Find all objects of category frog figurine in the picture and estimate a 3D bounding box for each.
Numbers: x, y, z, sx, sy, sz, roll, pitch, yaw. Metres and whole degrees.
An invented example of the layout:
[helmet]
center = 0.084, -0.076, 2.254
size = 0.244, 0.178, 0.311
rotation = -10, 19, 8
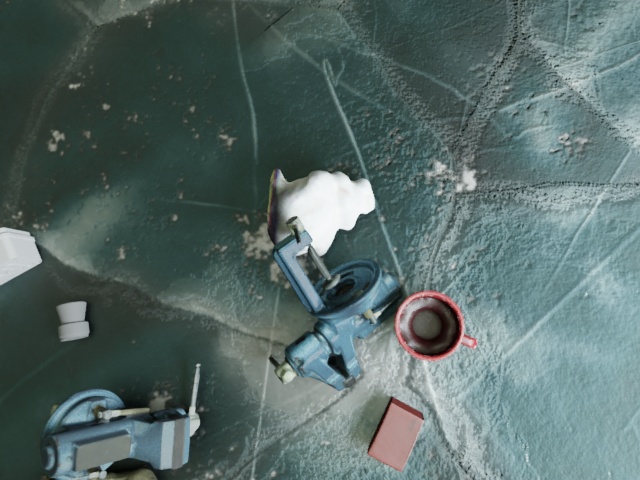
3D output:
[frog figurine]
center = 0.002, -0.039, 0.774
size = 0.159, 0.125, 0.135
rotation = 4, 113, 0
